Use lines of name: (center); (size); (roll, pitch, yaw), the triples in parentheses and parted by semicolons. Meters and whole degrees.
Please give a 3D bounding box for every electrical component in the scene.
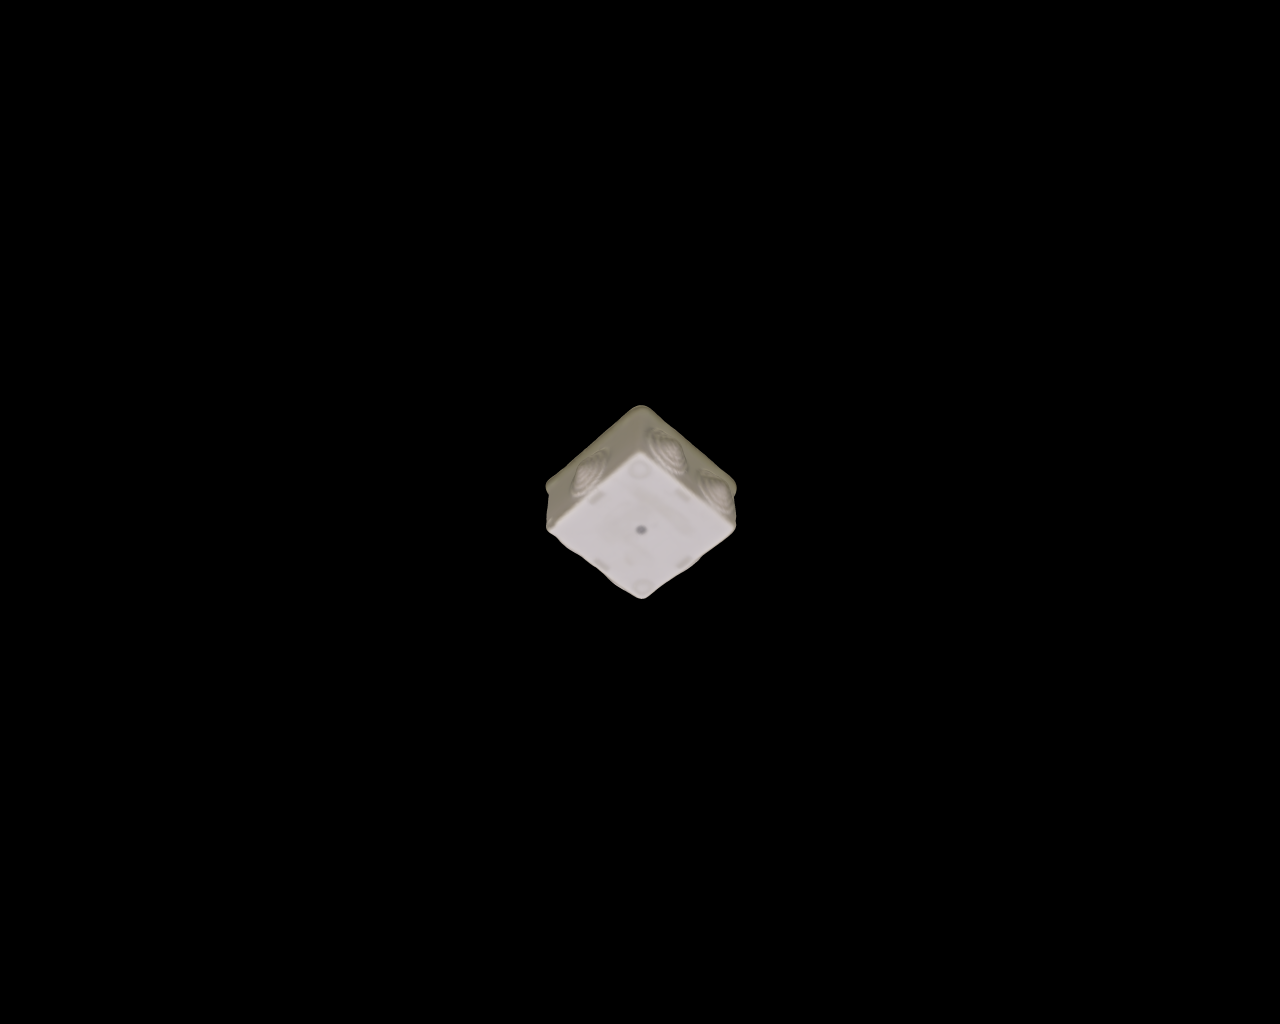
electrical component: (0.001, -0.003, 0.650); (0.099, 0.048, 0.099); (-39, -62, 25)
